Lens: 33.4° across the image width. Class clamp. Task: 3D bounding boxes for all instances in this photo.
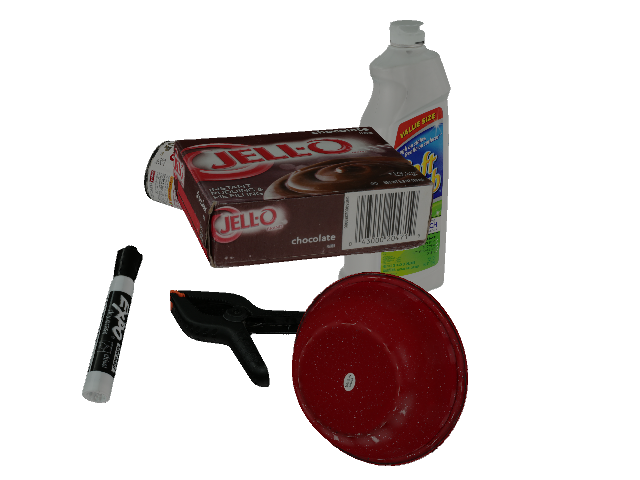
[{"bbox_3d":[-0.097,0.102,1.231,0.210,0.036,0.164,14,26,24],"label":"clamp"}]

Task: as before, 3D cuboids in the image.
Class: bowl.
[{"bbox_3d":[0.034,0.108,0.860,0.162,0.162,0.055,0,4,30],"label":"bowl"}]

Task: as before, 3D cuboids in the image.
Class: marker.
[{"bbox_3d":[-0.145,0.056,0.749,0.020,0.121,0.020,5,-34,3],"label":"marker"}]

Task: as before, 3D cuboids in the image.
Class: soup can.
[{"bbox_3d":[-0.122,-0.059,1.108,0.102,0.068,0.068,19,7,20],"label":"soup can"}]

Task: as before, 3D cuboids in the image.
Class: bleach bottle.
[{"bbox_3d":[0.069,-0.073,0.980,0.102,0.251,0.068,-11,24,-26],"label":"bleach bottle"}]

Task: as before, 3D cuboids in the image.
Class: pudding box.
[{"bbox_3d":[-0.012,-0.025,0.539,0.113,0.039,0.090,-4,26,-18],"label":"pudding box"}]
